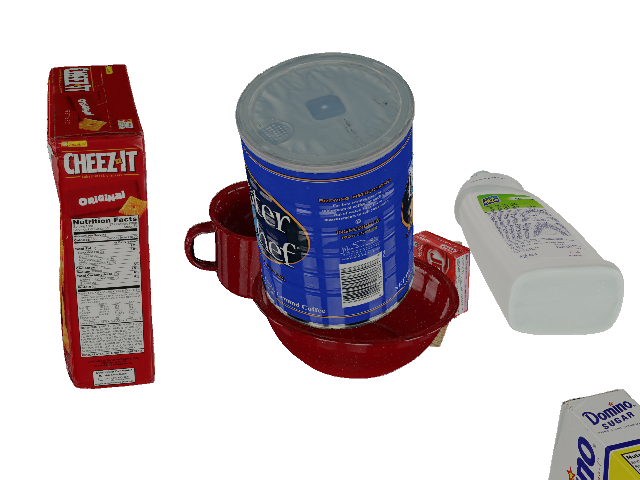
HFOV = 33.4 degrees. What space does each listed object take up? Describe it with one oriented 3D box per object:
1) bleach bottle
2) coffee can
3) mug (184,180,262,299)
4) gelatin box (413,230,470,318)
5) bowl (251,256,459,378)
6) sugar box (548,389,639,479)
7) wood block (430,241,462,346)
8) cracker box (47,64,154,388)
[{"bbox_3d":[0.188,-0.004,0.989,0.102,0.068,0.251,-1,26,-6],"label":"bleach bottle"},{"bbox_3d":[0.007,-0.029,0.657,0.103,0.102,0.140,0,-44,6],"label":"coffee can"},{"bbox_3d":[-0.071,0.003,1.016,0.117,0.081,0.093,-8,41,-14],"label":"mug"},{"bbox_3d":[0.146,0.040,1.305,0.030,0.089,0.073,-24,34,-35],"label":"gelatin box"},{"bbox_3d":[0.026,0.061,0.841,0.162,0.055,0.162,2,26,-1],"label":"bowl"},{"bbox_3d":[0.170,0.158,0.503,0.048,0.093,0.176,-9,28,-21],"label":"sugar box"},{"bbox_3d":[0.156,0.075,1.620,0.091,0.090,0.206,4,21,14],"label":"wood block"},{"bbox_3d":[-0.178,-0.014,0.854,0.072,0.214,0.164,-5,27,-13],"label":"cracker box"}]
